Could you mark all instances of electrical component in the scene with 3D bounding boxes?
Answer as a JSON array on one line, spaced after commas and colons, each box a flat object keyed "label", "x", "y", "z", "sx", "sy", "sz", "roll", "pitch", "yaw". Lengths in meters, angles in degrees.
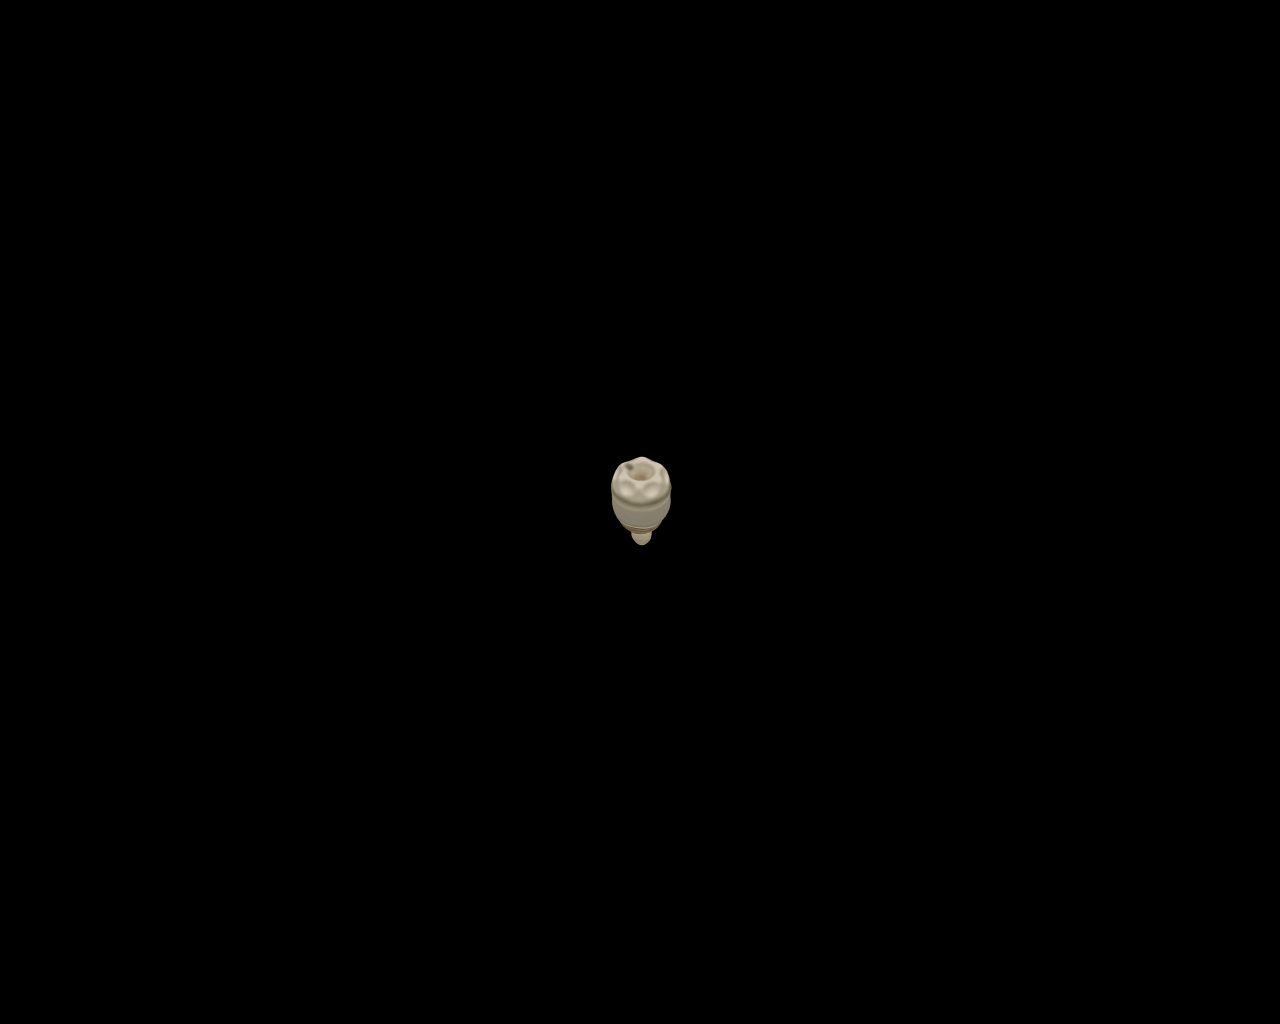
[{"label": "electrical component", "x": 0.001, "y": -0.003, "z": 0.650, "sx": 0.035, "sy": 0.061, "sz": 0.035, "roll": 0, "pitch": 45, "yaw": 0}]
